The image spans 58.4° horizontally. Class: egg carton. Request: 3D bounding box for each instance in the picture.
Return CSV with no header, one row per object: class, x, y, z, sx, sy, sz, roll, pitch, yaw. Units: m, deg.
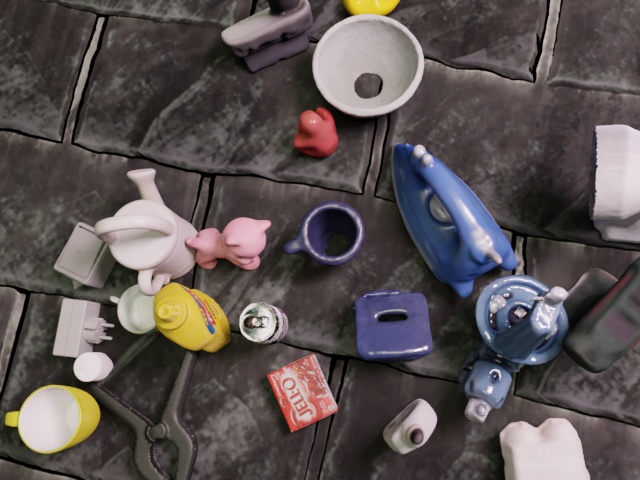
egg carton,0.298,0.315,0.758,0.107,0.069,0.150,-7,78,3

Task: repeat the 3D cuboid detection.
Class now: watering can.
watering can,-0.246,-0.013,0.804,0.101,0.194,0.173,-26,78,-1

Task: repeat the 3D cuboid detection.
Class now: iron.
iron,0.174,-0.053,0.805,0.118,0.141,0.258,-31,78,-2

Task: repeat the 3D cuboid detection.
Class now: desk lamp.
desk lamp,0.431,-0.070,0.751,0.203,0.213,0.118,5,79,6

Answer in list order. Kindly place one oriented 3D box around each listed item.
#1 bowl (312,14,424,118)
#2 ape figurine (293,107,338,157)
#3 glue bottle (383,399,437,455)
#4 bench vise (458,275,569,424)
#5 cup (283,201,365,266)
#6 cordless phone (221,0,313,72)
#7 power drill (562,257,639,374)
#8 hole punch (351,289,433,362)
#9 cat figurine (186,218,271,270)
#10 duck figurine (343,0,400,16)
bowl,0.073,-0.257,0.888,0.167,0.075,0.167,-1,79,5
ape figurine,-0.009,-0.168,0.868,0.078,0.092,0.076,-33,78,-2
glue bottle,0.118,0.244,0.734,0.078,0.173,0.037,-40,78,-4
bench vise,0.254,0.135,0.721,0.121,0.220,0.207,9,80,7
cup,0.008,0.003,0.831,0.117,0.095,0.091,-20,78,1
cordless phone,-0.088,-0.351,0.864,0.147,0.185,0.094,-28,78,-1
power drill,0.387,0.070,0.729,0.075,0.208,0.230,42,85,11
hole punch,0.098,0.119,0.803,0.108,0.091,0.101,-5,78,4
cat figurine,-0.130,0.003,0.831,0.127,0.118,0.067,-1,78,5
duck figurine,0.085,-0.407,0.912,0.104,0.086,0.077,-29,78,-1
